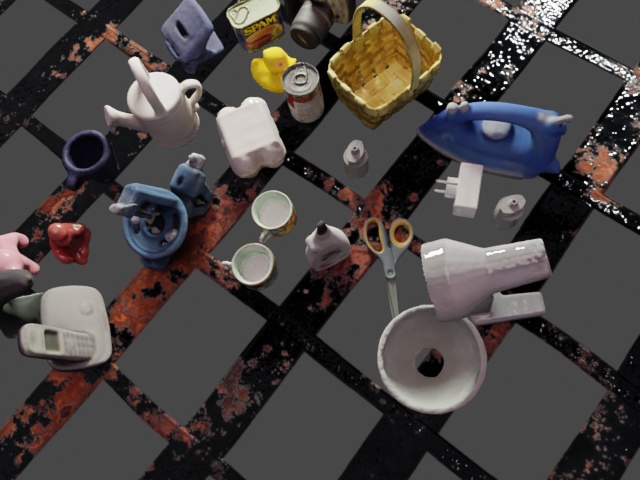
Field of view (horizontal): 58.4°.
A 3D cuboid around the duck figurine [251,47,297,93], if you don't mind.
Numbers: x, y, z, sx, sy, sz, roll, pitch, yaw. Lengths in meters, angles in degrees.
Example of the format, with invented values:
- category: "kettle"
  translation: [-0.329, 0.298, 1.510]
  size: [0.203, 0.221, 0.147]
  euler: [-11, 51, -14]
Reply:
- category: "duck figurine"
  translation: [-0.087, -0.336, 1.098]
  size: [0.104, 0.086, 0.077]
  euler: [16, 75, 11]

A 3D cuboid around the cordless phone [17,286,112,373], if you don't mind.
- category: "cordless phone"
  translation: [-0.423, 0.137, 0.931]
  size: [0.094, 0.185, 0.147]
  euler: [-20, 71, 0]

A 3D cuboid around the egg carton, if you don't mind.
- category: "egg carton"
  translation: [-0.130, -0.191, 1.065]
  size: [0.107, 0.069, 0.150]
  euler: [-23, 71, -1]

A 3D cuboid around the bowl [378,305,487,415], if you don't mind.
- category: "bowl"
  translation: [0.174, 0.191, 0.905]
  size: [0.167, 0.075, 0.167]
  euler: [-2, 72, 6]

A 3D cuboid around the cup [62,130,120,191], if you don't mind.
- category: "cup"
  translation: [-0.420, -0.132, 1.065]
  size: [0.091, 0.095, 0.118]
  euler: [17, 75, 12]

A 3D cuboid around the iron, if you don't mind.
- category: "iron"
  translation: [0.295, -0.194, 0.981]
  size: [0.258, 0.141, 0.119]
  euler: [12, 74, 10]

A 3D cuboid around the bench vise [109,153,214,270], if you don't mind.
- category: "bench vise"
  translation: [-0.274, -0.068, 0.962]
  size: [0.121, 0.220, 0.207]
  euler: [8, 73, 9]

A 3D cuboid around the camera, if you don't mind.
- category: "camera"
  translation: [-0.018, -0.457, 1.122]
  size: [0.143, 0.101, 0.137]
  euler: [25, 77, 13]

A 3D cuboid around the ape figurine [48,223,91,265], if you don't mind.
- category: "ape figurine"
  translation: [-0.455, -0.002, 1.028]
  size: [0.076, 0.092, 0.078]
  euler: [41, 81, 17]

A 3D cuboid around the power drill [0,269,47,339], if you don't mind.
- category: "power drill"
  translation: [-0.531, 0.105, 0.941]
  size: [0.229, 0.208, 0.075]
  euler: [-12, 71, 3]

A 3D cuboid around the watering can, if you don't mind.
- category: "watering can"
  translation: [-0.301, -0.248, 1.037]
  size: [0.100, 0.194, 0.173]
  euler: [41, 81, 17]

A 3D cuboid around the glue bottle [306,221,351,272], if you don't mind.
- category: "glue bottle"
  translation: [0.009, 0.003, 0.932]
  size: [0.078, 0.173, 0.037]
  euler: [-30, 71, -4]

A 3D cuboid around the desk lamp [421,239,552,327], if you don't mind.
- category: "desk lamp"
  translation: [0.252, 0.060, 0.866]
  size: [0.203, 0.214, 0.118]
  euler: [-10, 71, 3]

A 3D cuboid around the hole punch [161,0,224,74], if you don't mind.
- category: "hole punch"
  translation: [-0.259, -0.406, 1.137]
  size: [0.101, 0.091, 0.108]
  euler: [-33, 72, -5]

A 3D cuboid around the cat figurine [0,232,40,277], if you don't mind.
- category: "cat figurine"
  translation: [-0.562, 0.033, 1.015]
  size: [0.067, 0.118, 0.127]
  euler: [-34, 72, -5]
